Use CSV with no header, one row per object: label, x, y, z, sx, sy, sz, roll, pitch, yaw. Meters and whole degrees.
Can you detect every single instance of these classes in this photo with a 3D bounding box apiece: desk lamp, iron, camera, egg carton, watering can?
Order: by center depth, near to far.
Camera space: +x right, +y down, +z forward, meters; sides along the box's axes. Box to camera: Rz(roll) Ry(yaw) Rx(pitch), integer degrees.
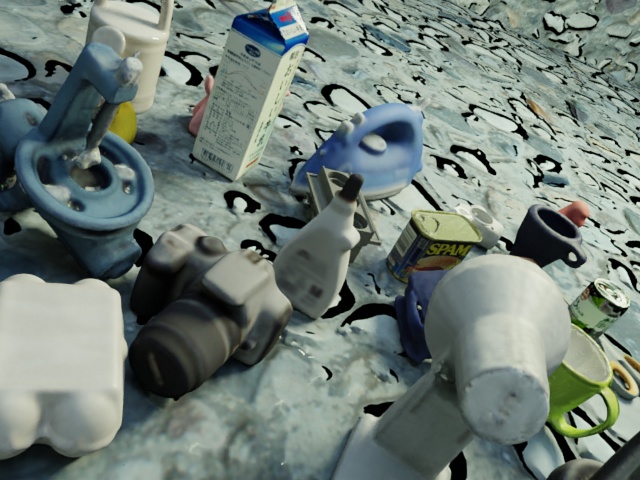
egg carton,-0.202,0.092,0.432,0.107,0.069,0.150,7,40,-27
desk lamp,0.112,0.134,0.465,0.118,0.213,0.203,31,35,5
camera,-0.111,0.060,0.506,0.143,0.100,0.137,34,36,9
watering can,-0.248,-0.268,0.744,0.101,0.194,0.172,5,41,-29
iron,0.070,-0.144,0.848,0.118,0.141,0.259,44,38,22

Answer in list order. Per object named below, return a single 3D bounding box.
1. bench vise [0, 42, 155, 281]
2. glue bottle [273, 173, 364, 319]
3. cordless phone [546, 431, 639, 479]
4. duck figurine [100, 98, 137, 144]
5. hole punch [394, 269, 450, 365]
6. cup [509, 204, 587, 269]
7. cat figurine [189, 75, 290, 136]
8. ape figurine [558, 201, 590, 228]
bench vise,-0.234,-0.090,0.507,0.207,0.219,0.121,28,35,0
glue bottle,0.005,0.002,0.594,0.078,0.173,0.037,33,35,8
cordless phone,0.285,0.229,0.487,0.148,0.185,0.094,22,35,-8
duck figurine,-0.261,-0.156,0.689,0.077,0.086,0.105,34,35,8
hole punch,0.148,0.083,0.660,0.101,0.091,0.108,15,37,-17
cup,0.342,0.016,0.871,0.092,0.095,0.117,0,44,-34
cat figurine,-0.109,-0.195,0.812,0.128,0.117,0.067,13,38,-21
ape figurine,0.424,-0.027,0.983,0.078,0.092,0.076,-3,45,-36
